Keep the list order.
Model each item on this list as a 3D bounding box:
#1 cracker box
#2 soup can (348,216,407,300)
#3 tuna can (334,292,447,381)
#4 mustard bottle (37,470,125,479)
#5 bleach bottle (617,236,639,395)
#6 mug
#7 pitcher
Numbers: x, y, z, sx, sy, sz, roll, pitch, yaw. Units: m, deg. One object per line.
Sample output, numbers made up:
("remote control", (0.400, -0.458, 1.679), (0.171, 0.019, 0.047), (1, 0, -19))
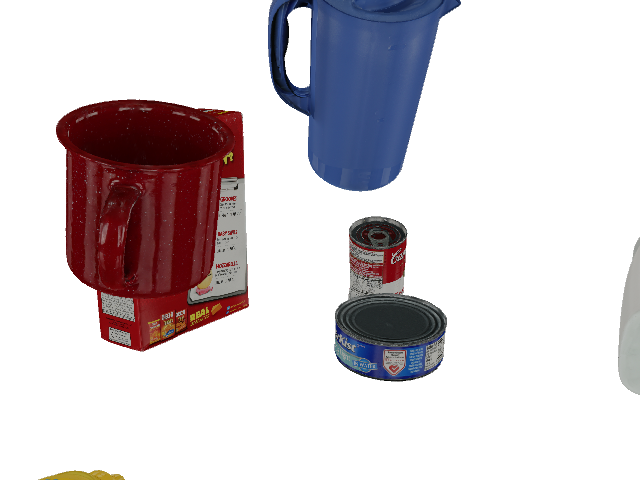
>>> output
("cracker box", (-0.151, -0.016, 1.076), (0.072, 0.214, 0.163), (10, 19, 36))
("soup can", (0.066, 0.032, 1.263), (0.068, 0.102, 0.068), (0, 32, 0))
("tuna can", (0.053, 0.073, 0.819), (0.086, 0.034, 0.086), (2, 23, -1))
("mustard bottle", (-0.222, 0.230, 0.851), (0.096, 0.058, 0.191), (7, 15, 28))
("bleach bottle", (0.270, 0.037, 0.759), (0.103, 0.068, 0.250), (9, 21, 17))
("mug", (-0.096, -0.016, 0.566), (0.093, 0.081, 0.117), (7, 27, -1))
("pitcher", (0.037, -0.171, 1.113), (0.149, 0.243, 0.144), (32, 51, 22))
